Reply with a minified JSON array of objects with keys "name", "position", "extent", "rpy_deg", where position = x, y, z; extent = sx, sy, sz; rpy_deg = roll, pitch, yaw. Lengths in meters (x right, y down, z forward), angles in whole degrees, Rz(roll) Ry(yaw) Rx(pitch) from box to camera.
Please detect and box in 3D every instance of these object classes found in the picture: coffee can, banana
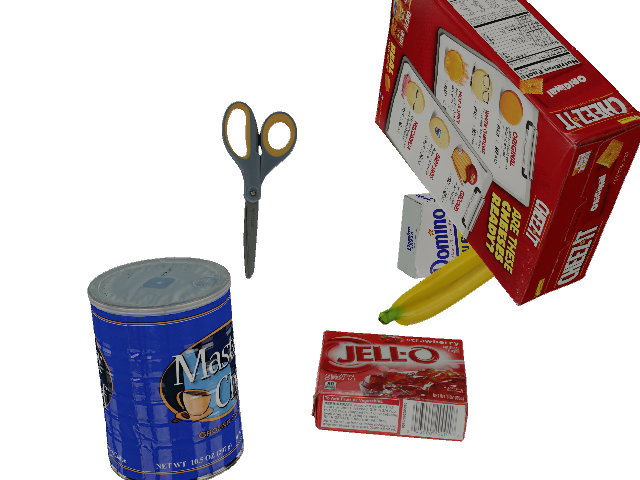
[{"name":"coffee can","position":[-0.113,0.095,0.789],"extent":[0.103,0.140,0.103],"rpy_deg":[-3,18,1]},{"name":"banana","position":[0.144,0.030,1.027],"extent":[0.198,0.037,0.069],"rpy_deg":[-35,-1,0]}]

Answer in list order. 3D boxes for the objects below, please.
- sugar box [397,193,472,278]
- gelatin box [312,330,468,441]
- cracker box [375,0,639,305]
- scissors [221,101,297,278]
[{"name":"sugar box","position":[0.179,-0.010,1.253],"extent":[0.176,0.093,0.048],"rpy_deg":[-6,21,-26]},{"name":"gelatin box","position":[0.042,0.085,0.641],"extent":[0.089,0.030,0.073],"rpy_deg":[4,25,3]},{"name":"cracker box","position":[0.127,-0.087,0.777],"extent":[0.072,0.214,0.164],"rpy_deg":[-20,-36,-21]},{"name":"scissors","position":[-0.060,-0.064,1.217],"extent":[0.096,0.202,0.016],"rpy_deg":[-12,-6,-14]}]
